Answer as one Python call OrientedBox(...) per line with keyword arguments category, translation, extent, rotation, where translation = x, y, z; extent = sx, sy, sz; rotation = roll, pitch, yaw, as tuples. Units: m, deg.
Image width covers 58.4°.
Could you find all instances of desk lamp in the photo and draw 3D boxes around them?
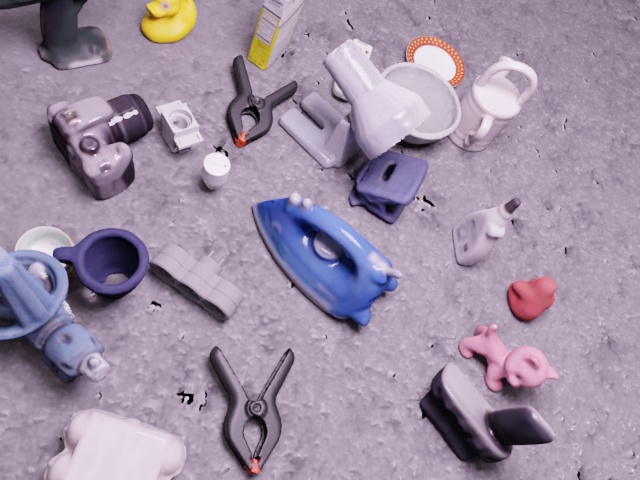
OrientedBox(category="desk lamp", translation=(0.052, -0.203, 0.920), extent=(0.203, 0.213, 0.118), rotation=(43, 61, 5))

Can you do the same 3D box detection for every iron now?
OrientedBox(category="iron", translation=(0.008, 0.003, 0.851), extent=(0.258, 0.141, 0.119), rotation=(40, 61, 3))

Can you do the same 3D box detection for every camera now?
OrientedBox(category="camera", translation=(-0.310, -0.158, 0.846), extent=(0.137, 0.100, 0.143), rotation=(-33, 79, -28))

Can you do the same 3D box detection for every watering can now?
OrientedBox(category="watering can", translation=(0.314, -0.260, 1.042), extent=(0.101, 0.194, 0.173), rotation=(6, 64, -15))

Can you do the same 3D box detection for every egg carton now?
OrientedBox(category="egg carton", translation=(-0.242, 0.269, 0.688), extent=(0.150, 0.069, 0.107), rotation=(20, 62, -8))

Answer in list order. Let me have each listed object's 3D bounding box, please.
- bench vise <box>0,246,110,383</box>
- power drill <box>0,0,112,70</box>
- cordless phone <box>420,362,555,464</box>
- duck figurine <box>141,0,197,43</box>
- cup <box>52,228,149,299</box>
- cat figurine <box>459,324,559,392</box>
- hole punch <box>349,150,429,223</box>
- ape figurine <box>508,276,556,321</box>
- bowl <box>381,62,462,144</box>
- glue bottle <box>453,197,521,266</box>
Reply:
OrientedBox(category="bench vise", translation=(-0.324, 0.071, 0.667), extent=(0.207, 0.219, 0.121), rotation=(25, 61, -5))
OrientedBox(category="power drill", translation=(-0.367, -0.359, 0.859), extent=(0.230, 0.208, 0.075), rotation=(-21, 74, -25))
OrientedBox(category="cordless phone", translation=(0.235, 0.231, 0.794), extent=(0.094, 0.185, 0.147), rotation=(-37, 81, -28))
OrientedBox(category="duck figurine", translation=(-0.257, -0.398, 0.983), extent=(0.105, 0.086, 0.077), rotation=(-39, 82, -28))
OrientedBox(category="cup", translation=(-0.290, 0.041, 0.764), extent=(0.118, 0.095, 0.091), rotation=(9, 64, -14))
OrientedBox(category="cat figurine", translation=(0.293, 0.180, 0.875), extent=(0.067, 0.117, 0.127), rotation=(-36, 81, -28))
OrientedBox(category="hole punch", translation=(0.115, -0.099, 0.962), extent=(0.101, 0.091, 0.109), rotation=(31, 61, -2))
OrientedBox(category="ape figurine", translation=(0.360, 0.090, 0.953), extent=(0.078, 0.092, 0.076), rotation=(33, 61, -1))
OrientedBox(category="bowl", translation=(0.169, -0.238, 1.053), extent=(0.168, 0.074, 0.167), rotation=(7, 64, -15))
OrientedBox(category="glue bottle", translation=(0.273, -0.023, 0.931), extent=(0.037, 0.173, 0.078), rotation=(7, 64, -15))
